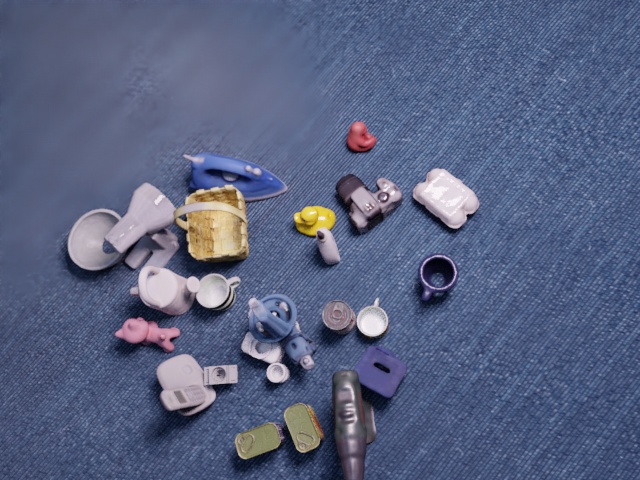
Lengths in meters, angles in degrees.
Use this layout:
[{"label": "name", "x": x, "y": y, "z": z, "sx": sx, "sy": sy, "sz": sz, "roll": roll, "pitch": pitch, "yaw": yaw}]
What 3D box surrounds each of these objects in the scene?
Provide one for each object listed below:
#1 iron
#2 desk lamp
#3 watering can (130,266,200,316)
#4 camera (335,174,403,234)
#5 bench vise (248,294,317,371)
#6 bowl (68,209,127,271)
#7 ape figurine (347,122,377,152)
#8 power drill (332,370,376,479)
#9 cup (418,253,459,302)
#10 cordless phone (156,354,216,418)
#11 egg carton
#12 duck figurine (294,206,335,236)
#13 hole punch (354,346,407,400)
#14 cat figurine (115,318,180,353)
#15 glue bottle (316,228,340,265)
[{"label": "iron", "x": -0.219, "y": -0.173, "z": 1.467, "sx": 0.257, "sy": 0.141, "sz": 0.119, "roll": 9, "pitch": 76, "yaw": 12}, {"label": "desk lamp", "x": -0.431, "y": -0.019, "z": 1.423, "sx": 0.117, "sy": 0.214, "sz": 0.203, "roll": 34, "pitch": 83, "yaw": 17}, {"label": "watering can", "x": -0.377, "y": 0.116, "z": 1.386, "sx": 0.173, "sy": 0.194, "sz": 0.101, "roll": -27, "pitch": 72, "yaw": 2}, {"label": "camera", "x": 0.112, "y": -0.111, "z": 1.415, "sx": 0.143, "sy": 0.101, "sz": 0.136, "roll": -39, "pitch": 72, "yaw": -2}, {"label": "bench vise", "x": -0.083, "y": 0.195, "z": 1.301, "sx": 0.207, "sy": 0.220, "sz": 0.121, "roll": 31, "pitch": 82, "yaw": 16}, {"label": "bowl", "x": -0.570, "y": 0.006, "z": 1.512, "sx": 0.167, "sy": 0.075, "sz": 0.167, "roll": -2, "pitch": 74, "yaw": 9}, {"label": "ape figurine", "x": 0.102, "y": -0.271, "z": 1.466, "sx": 0.076, "sy": 0.092, "sz": 0.077, "roll": -26, "pitch": 72, "yaw": 2}, {"label": "power drill", "x": 0.072, "y": 0.397, "z": 1.225, "sx": 0.075, "sy": 0.208, "sz": 0.229, "roll": -10, "pitch": 73, "yaw": 7}, {"label": "cup", "x": 0.268, "y": 0.097, "z": 1.334, "sx": 0.091, "sy": 0.095, "sz": 0.118, "roll": 26, "pitch": 81, "yaw": 16}, {"label": "cordless phone", "x": -0.330, "y": 0.336, "z": 1.322, "sx": 0.094, "sy": 0.185, "sz": 0.147, "roll": -40, "pitch": 72, "yaw": -2}, {"label": "egg carton", "x": 0.307, "y": -0.103, "z": 1.396, "sx": 0.150, "sy": 0.069, "sz": 0.107, "roll": 41, "pitch": 85, "yaw": 17}, {"label": "duck figurine", "x": -0.016, "y": -0.056, "z": 1.429, "sx": 0.104, "sy": 0.086, "sz": 0.077, "roll": -7, "pitch": 74, "yaw": 8}, {"label": "hole punch", "x": 0.135, "y": 0.298, "z": 1.303, "sx": 0.108, "sy": 0.091, "sz": 0.101, "roll": 26, "pitch": 81, "yaw": 16}, {"label": "cat figurine", "x": -0.427, "y": 0.229, "z": 1.404, "sx": 0.127, "sy": 0.118, "sz": 0.067, "roll": 11, "pitch": 77, "yaw": 13}, {"label": "glue bottle", "x": 0.013, "y": 0.005, "z": 1.362, "sx": 0.037, "sy": 0.173, "sz": 0.078, "roll": -17, "pitch": 72, "yaw": 5}]
